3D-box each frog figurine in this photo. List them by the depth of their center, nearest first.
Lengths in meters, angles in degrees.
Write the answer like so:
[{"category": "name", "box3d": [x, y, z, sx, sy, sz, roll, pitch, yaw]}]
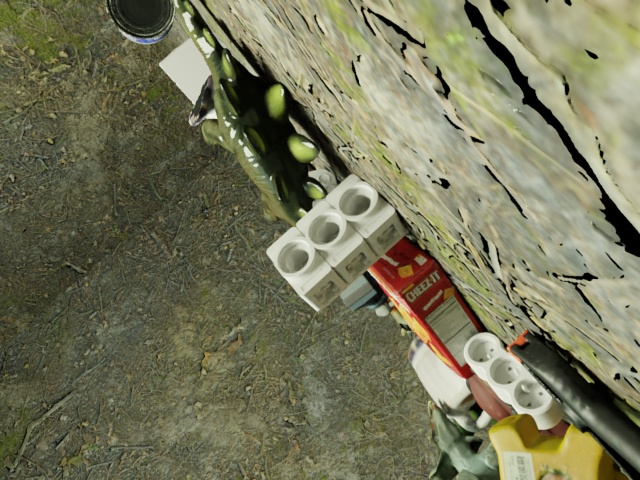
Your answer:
[{"category": "frog figurine", "box3d": [-0.124, -0.202, 0.851, 0.158, 0.124, 0.136, 19, 161, -24]}]

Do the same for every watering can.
[{"category": "watering can", "box3d": [0.276, 0.321, 1.120, 0.228, 0.105, 0.339, 55, 153, 35]}]
